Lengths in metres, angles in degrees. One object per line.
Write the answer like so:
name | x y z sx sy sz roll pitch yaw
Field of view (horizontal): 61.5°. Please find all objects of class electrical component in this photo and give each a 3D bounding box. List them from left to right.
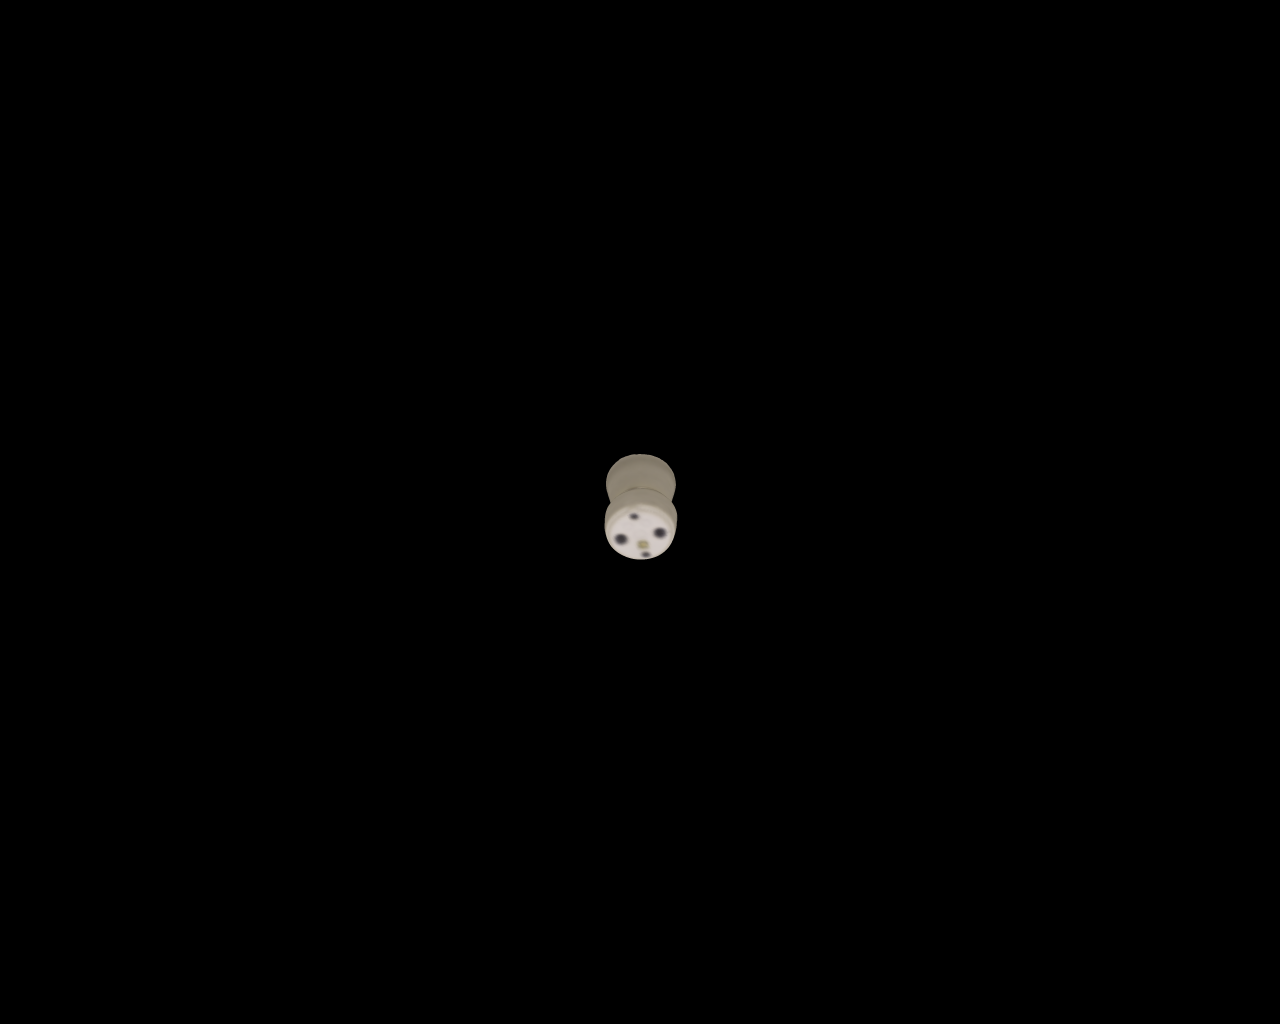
electrical component | 0.001 -0.003 0.650 0.045 0.044 0.055 0 37 0
